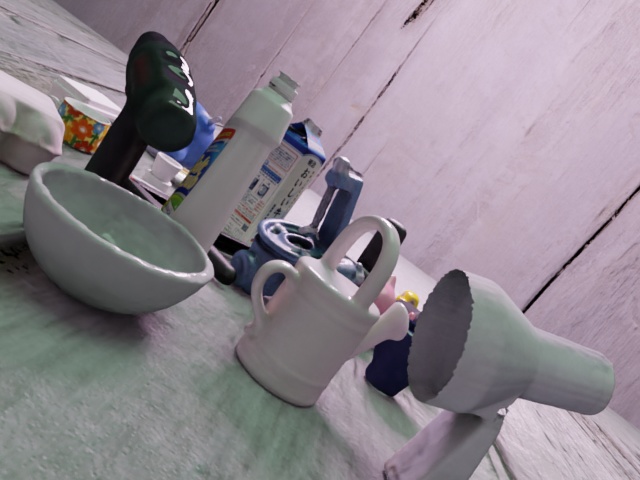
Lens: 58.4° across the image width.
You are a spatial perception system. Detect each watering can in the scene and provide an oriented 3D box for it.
[{"bbox_3d":[0.016,0.062,0.578,0.100,0.194,0.174,42,10,37],"label":"watering can"}]

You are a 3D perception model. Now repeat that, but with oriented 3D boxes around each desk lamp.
[{"bbox_3d":[0.149,0.158,0.522,0.203,0.213,0.118,35,8,-12],"label":"desk lamp"}]

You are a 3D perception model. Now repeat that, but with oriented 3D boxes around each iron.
[{"bbox_3d":[-0.303,-0.245,1.191,0.257,0.141,0.119,42,9,34],"label":"iron"}]

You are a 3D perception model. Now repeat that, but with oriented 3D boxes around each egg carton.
[{"bbox_3d":[-0.348,-0.137,0.634,0.108,0.069,0.150,29,11,-44],"label":"egg carton"}]

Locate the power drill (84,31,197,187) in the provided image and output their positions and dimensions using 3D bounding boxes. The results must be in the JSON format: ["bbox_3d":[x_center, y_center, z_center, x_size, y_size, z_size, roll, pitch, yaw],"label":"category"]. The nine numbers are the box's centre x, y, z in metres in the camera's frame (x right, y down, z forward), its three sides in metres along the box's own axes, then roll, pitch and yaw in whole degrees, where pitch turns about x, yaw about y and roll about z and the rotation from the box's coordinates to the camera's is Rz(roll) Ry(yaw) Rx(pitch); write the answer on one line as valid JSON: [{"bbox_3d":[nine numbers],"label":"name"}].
[{"bbox_3d":[-0.211,-0.121,0.622,0.076,0.208,0.228,30,10,-38],"label":"power drill"}]

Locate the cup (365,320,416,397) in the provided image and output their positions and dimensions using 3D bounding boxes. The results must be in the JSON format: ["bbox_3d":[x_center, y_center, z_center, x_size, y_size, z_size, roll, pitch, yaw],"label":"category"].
[{"bbox_3d":[0.100,0.153,0.772,0.092,0.095,0.117,32,9,-30],"label":"cup"}]

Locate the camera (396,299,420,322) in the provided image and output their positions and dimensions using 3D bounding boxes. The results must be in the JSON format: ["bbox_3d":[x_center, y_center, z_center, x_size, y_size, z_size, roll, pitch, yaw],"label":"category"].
[{"bbox_3d":[0.193,0.168,1.061,0.136,0.100,0.144,42,10,37],"label":"camera"}]

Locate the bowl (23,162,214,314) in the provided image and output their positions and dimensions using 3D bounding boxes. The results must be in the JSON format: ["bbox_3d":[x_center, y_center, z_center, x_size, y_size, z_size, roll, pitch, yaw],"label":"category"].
[{"bbox_3d":[-0.177,0.011,0.481,0.167,0.074,0.167,36,8,-5],"label":"bowl"}]

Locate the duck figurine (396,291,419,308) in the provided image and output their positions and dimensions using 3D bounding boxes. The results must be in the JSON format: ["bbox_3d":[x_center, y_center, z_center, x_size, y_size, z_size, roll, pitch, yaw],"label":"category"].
[{"bbox_3d":[0.168,0.142,1.157,0.077,0.086,0.105,41,9,31],"label":"duck figurine"}]

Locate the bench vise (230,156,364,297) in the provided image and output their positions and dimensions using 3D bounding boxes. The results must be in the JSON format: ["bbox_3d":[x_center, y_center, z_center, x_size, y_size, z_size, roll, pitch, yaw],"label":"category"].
[{"bbox_3d":[-0.001,-0.004,0.798,0.121,0.219,0.208,40,9,27],"label":"bench vise"}]

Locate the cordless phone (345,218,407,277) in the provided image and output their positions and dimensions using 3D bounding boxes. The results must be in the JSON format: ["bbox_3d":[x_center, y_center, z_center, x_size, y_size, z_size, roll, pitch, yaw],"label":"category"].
[{"bbox_3d":[0.061,0.021,1.041,0.147,0.185,0.094,38,8,14],"label":"cordless phone"}]

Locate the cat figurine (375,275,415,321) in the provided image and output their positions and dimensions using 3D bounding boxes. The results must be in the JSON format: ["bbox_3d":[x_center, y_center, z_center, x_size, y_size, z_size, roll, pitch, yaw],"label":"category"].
[{"bbox_3d":[0.096,0.113,0.906,0.128,0.117,0.067,32,9,-26],"label":"cat figurine"}]
